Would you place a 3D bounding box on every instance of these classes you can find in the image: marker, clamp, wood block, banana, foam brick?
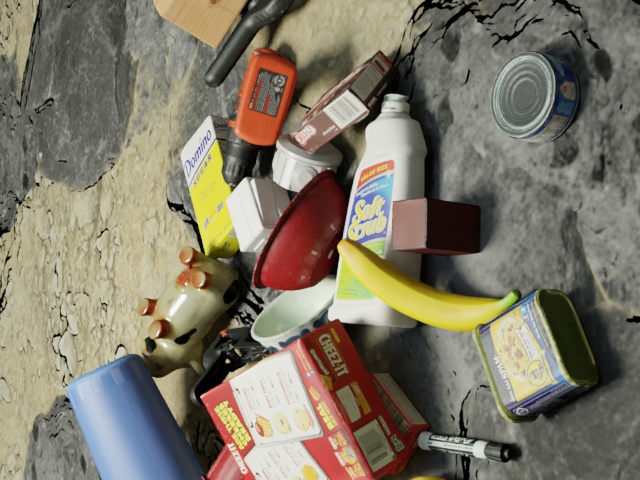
[{"bbox_3d":[0.146,0.208,1.071,0.121,0.020,0.020,-4,83,52],"label":"marker"},{"bbox_3d":[-0.103,0.143,1.344,0.171,0.120,0.039,-93,-22,-72],"label":"clamp"},{"bbox_3d":[-0.121,-0.365,1.373,0.206,0.090,0.090,-55,26,14],"label":"wood block"},{"bbox_3d":[0.107,0.051,1.076,0.198,0.037,0.070,16,116,22],"label":"banana"},{"bbox_3d":[0.118,-0.013,1.085,0.053,0.078,0.051,-5,81,50],"label":"foam brick"},{"bbox_3d":[-0.078,-0.311,1.392,0.210,0.036,0.164,-39,35,34],"label":"clamp"}]

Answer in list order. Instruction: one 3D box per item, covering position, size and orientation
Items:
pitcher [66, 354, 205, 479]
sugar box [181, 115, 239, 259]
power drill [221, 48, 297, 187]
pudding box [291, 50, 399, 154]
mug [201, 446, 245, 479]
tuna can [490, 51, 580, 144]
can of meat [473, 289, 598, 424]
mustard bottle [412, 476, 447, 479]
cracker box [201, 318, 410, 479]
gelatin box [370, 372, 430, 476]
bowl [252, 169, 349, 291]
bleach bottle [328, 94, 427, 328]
[{"bbox_3d":[-0.238,0.279,1.421,0.149,0.144,0.243,-30,85,47],"label":"pitcher"},{"bbox_3d":[-0.137,-0.073,1.452,0.093,0.048,0.176,-46,53,40],"label":"sugar box"},{"bbox_3d":[-0.080,-0.153,1.313,0.188,0.057,0.184,-156,79,-79],"label":"power drill"},{"bbox_3d":[0.028,-0.156,1.212,0.114,0.039,0.090,-29,19,46],"label":"pudding box"},{"bbox_3d":[-0.083,0.279,1.306,0.093,0.117,0.081,31,82,11],"label":"mug"},{"bbox_3d":[0.204,-0.137,1.021,0.086,0.033,0.086,-10,78,52],"label":"tuna can"},{"bbox_3d":[0.199,0.106,0.983,0.084,0.057,0.102,-40,56,40],"label":"can of meat"},{"bbox_3d":[0.104,0.295,1.085,0.192,0.058,0.096,-44,47,40],"label":"mustard bottle"},{"bbox_3d":[-0.020,0.200,1.165,0.214,0.071,0.164,-35,81,48],"label":"cracker box"},{"bbox_3d":[0.072,0.200,1.160,0.089,0.030,0.073,50,124,40],"label":"gelatin box"},{"bbox_3d":[-0.008,0.001,1.218,0.055,0.161,0.162,33,116,14],"label":"bowl"},{"bbox_3d":[0.068,-0.032,1.166,0.103,0.067,0.251,0,84,50],"label":"bleach bottle"}]
